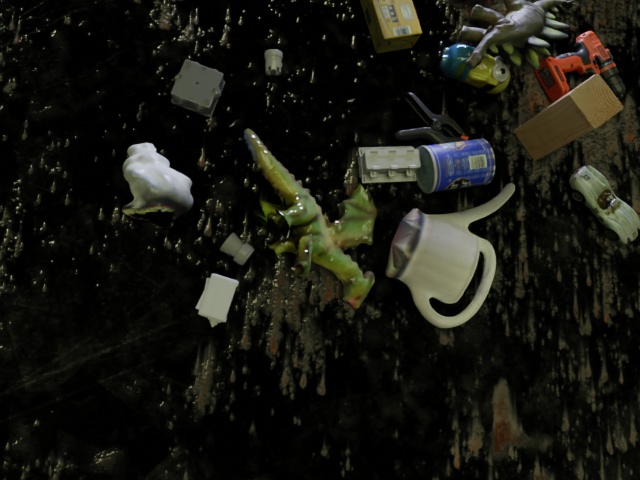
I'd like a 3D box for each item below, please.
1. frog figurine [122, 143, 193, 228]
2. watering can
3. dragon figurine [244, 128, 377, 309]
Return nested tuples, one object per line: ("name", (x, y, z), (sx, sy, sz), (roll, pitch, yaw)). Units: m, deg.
("frog figurine", (-0.311, -0.118, 0.993), (0.137, 0.121, 0.162), (12, 65, -41))
("watering can", (0.269, 0.003, 1.071), (0.224, 0.103, 0.351), (24, 77, -4))
("dragon figurine", (0.003, -0.053, 1.057), (0.244, 0.121, 0.412), (-12, 83, -29))
